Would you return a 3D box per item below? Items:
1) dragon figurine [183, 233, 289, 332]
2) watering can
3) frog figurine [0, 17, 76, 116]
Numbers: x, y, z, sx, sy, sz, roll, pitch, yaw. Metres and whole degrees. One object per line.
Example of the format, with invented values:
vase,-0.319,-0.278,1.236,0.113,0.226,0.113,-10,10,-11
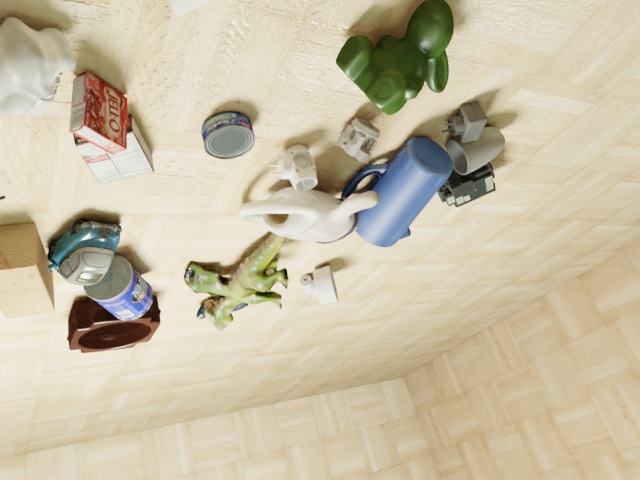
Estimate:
dragon figurine,-0.211,0.092,1.268,0.243,0.400,0.125,-2,45,-16
watering can,0.003,-0.051,1.023,0.347,0.104,0.223,-1,-7,35
frog figurine,-0.377,-0.206,0.591,0.123,0.162,0.134,19,-31,39
